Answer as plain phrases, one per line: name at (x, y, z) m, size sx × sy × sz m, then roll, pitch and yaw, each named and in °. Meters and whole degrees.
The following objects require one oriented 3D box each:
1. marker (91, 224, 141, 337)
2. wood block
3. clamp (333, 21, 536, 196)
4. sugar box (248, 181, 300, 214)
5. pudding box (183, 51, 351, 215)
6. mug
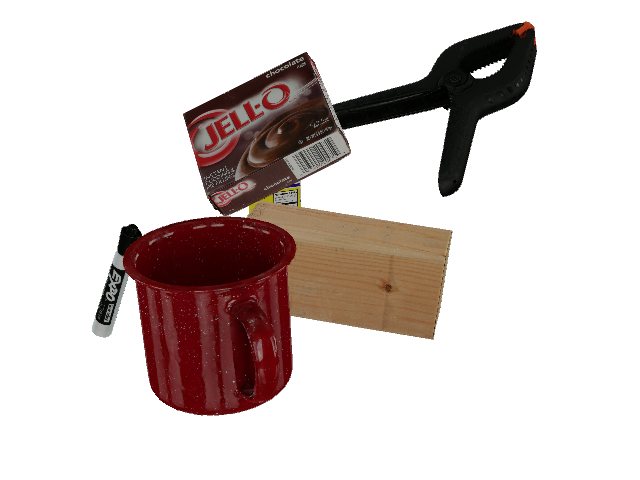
marker at (-0.185, 0.037, 0.969) m, size 0.020 × 0.121 × 0.020 m, roll 17°, pitch 30°, yaw -10°
wood block at (0.023, 0.029, 1.093) m, size 0.206 × 0.091 × 0.090 m, roll 9°, pitch 22°, yaw 8°
clamp at (0.128, -0.127, 0.969) m, size 0.209 × 0.036 × 0.165 m, roll -34°, pitch 48°, yaw -14°
sugar box at (-0.057, -0.039, 1.296) m, size 0.048 × 0.176 × 0.093 m, roll -11°, pitch 26°, yaw -18°
pudding box at (-0.042, -0.082, 0.817) m, size 0.113 × 0.090 × 0.039 m, roll -25°, pitch -36°, yaw 6°
mug at (-0.051, 0.046, 0.577) m, size 0.093 × 0.081 × 0.117 m, roll -16°, pitch 27°, yaw -26°
